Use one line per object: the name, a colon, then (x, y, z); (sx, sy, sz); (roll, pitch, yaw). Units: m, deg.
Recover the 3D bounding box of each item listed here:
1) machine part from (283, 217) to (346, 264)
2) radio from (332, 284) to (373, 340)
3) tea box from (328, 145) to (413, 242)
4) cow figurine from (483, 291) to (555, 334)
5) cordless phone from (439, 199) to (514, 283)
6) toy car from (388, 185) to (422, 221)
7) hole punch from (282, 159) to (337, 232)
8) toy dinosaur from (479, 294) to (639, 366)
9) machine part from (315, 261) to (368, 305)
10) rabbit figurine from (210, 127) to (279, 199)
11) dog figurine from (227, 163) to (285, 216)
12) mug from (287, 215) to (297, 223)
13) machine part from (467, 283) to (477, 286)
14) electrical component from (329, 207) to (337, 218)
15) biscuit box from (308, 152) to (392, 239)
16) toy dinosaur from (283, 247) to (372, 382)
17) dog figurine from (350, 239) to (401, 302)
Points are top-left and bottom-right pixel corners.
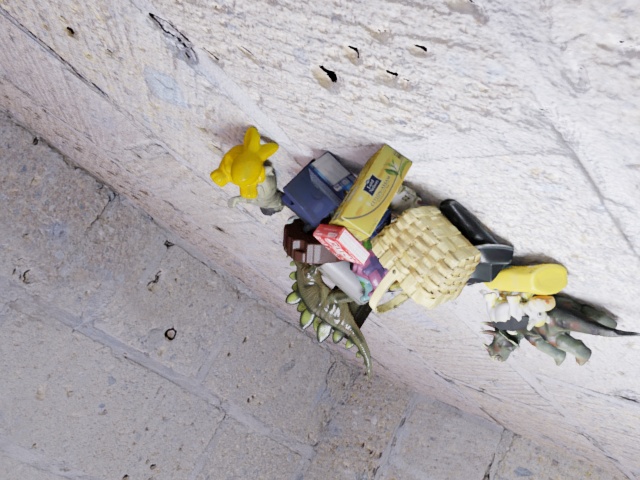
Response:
machine part: (-0.003, -0.004, 1.262); (0.180, 0.179, 0.056); (20, 121, 33)
radio: (0.101, 0.185, 1.685); (0.131, 0.229, 0.073); (25, 163, 35)
tea box: (0.093, -0.084, 1.008); (0.068, 0.169, 0.098); (35, 165, -7)
cow figurine: (0.417, 0.153, 1.115); (0.068, 0.098, 0.167); (-8, -179, -20)
cordless phone: (0.288, -0.003, 1.098); (0.184, 0.089, 0.147); (46, 161, -11)
toy car: (0.150, -0.072, 1.142); (0.073, 0.056, 0.202); (34, 164, -7)
hole punch: (-0.016, -0.106, 1.222); (0.116, 0.142, 0.092); (40, 161, 11)
toy dinosaur: (0.495, 0.178, 1.176); (0.192, 0.131, 0.404); (30, 157, 3)
machine part: (0.072, 0.095, 1.443); (0.243, 0.079, 0.079); (41, 162, -16)
rabbit figurine: (-0.164, -0.169, 1.241); (0.122, 0.162, 0.173); (37, -175, -13)
dog figurine: (-0.136, -0.137, 1.440); (0.172, 0.121, 0.190); (-11, 166, 41)
mug: (-0.036, -0.038, 1.551); (0.109, 0.081, 0.107); (41, 151, -16)
machine part: (0.326, 0.071, 1.253); (0.084, 0.039, 0.139); (55, 166, -2)
electrical component: (0.037, -0.076, 1.345); (0.075, 0.048, 0.119); (24, 163, 25)
biscuit box: (0.061, -0.093, 1.116); (0.203, 0.059, 0.062); (47, 167, 23)
toy dinosaur: (0.027, 0.192, 1.582); (0.472, 0.198, 0.105); (49, -165, 17)
dog figurine: (0.137, 0.037, 1.379); (0.108, 0.192, 0.219); (132, 122, -77)
